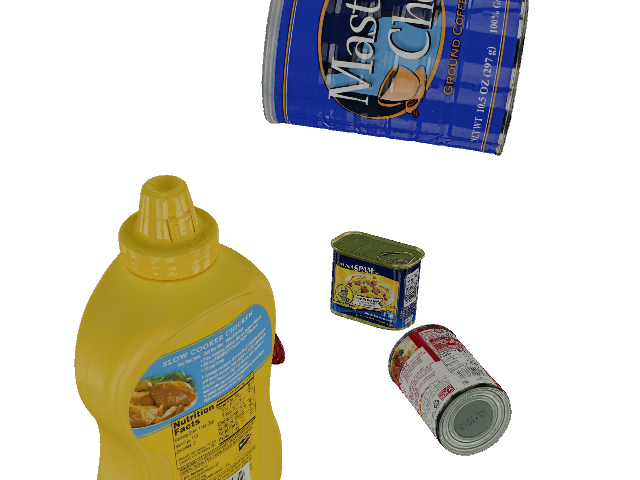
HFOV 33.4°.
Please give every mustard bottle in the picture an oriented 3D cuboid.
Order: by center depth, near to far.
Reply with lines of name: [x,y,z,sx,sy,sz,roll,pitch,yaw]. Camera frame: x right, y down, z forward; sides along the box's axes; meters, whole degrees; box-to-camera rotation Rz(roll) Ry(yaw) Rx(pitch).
mustard bottle: [-0.062,0.057,0.476,0.096,0.192,0.058,-28,43,-35]

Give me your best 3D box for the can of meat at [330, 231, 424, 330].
can of meat: [0.061,0.046,1.182,0.102,0.084,0.057,16,26,27]

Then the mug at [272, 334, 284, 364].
mug: [-0.093,0.078,0.748,0.081,0.093,0.117,-46,34,-23]

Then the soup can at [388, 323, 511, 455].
soup can: [0.107,0.123,0.891,0.068,0.068,0.102,0,24,-21]

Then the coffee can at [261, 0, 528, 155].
coffee can: [0.044,-0.110,0.628,0.140,0.103,0.103,9,1,5]
